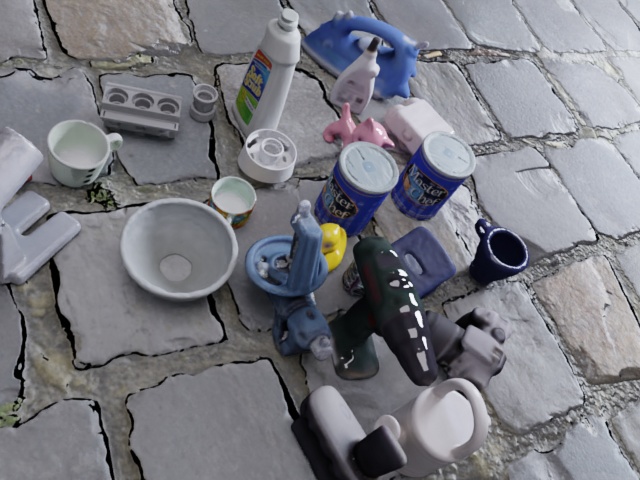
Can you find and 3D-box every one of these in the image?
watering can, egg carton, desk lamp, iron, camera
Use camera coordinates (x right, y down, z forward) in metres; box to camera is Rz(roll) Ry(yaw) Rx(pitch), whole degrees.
[{"bbox_3d":[0.155,0.252,0.765,0.173,0.194,0.101,-22,69,-30],"label":"watering can"},{"bbox_3d":[0.199,-0.218,1.155,0.107,0.069,0.150,-31,74,-33],"label":"egg carton"},{"bbox_3d":[-0.412,-0.031,0.711,0.118,0.213,0.203,33,54,2],"label":"desk lamp"},{"bbox_3d":[0.093,-0.403,1.186,0.258,0.141,0.119,24,54,-6],"label":"iron"},{"bbox_3d":[0.222,0.157,0.909,0.137,0.100,0.143,35,54,2],"label":"camera"}]

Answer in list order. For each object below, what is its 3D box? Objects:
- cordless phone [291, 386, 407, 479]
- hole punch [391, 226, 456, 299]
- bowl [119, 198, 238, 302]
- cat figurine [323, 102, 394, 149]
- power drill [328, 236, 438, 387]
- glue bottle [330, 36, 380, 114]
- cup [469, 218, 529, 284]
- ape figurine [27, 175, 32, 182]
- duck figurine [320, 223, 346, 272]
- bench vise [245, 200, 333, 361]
[{"bbox_3d":[0.045,0.244,0.733,0.094,0.185,0.147,-25,71,-32],"label":"cordless phone"},{"bbox_3d":[0.156,0.048,0.958,0.101,0.091,0.108,-25,71,-32],"label":"hole punch"},{"bbox_3d":[-0.208,0.025,0.841,0.168,0.074,0.167,10,56,-15],"label":"bowl"},{"bbox_3d":[0.075,-0.198,1.064,0.067,0.117,0.127,-25,71,-32],"label":"cat figurine"},{"bbox_3d":[0.082,0.121,0.810,0.076,0.208,0.229,-2,60,-22],"label":"power drill"},{"bbox_3d":[0.080,-0.323,1.111,0.078,0.173,0.037,22,54,-6],"label":"glue bottle"},{"bbox_3d":[0.301,0.027,1.024,0.092,0.095,0.117,-24,70,-31],"label":"cup"},{"bbox_3d":[-0.462,-0.124,0.826,0.076,0.092,0.077,-8,62,-25],"label":"ape figurine"},{"bbox_3d":[0.009,0.003,0.932,0.077,0.086,0.105,46,55,11],"label":"duck figurine"},{"bbox_3d":[-0.019,0.054,0.806,0.122,0.219,0.207,-33,75,-34],"label":"bench vise"}]
